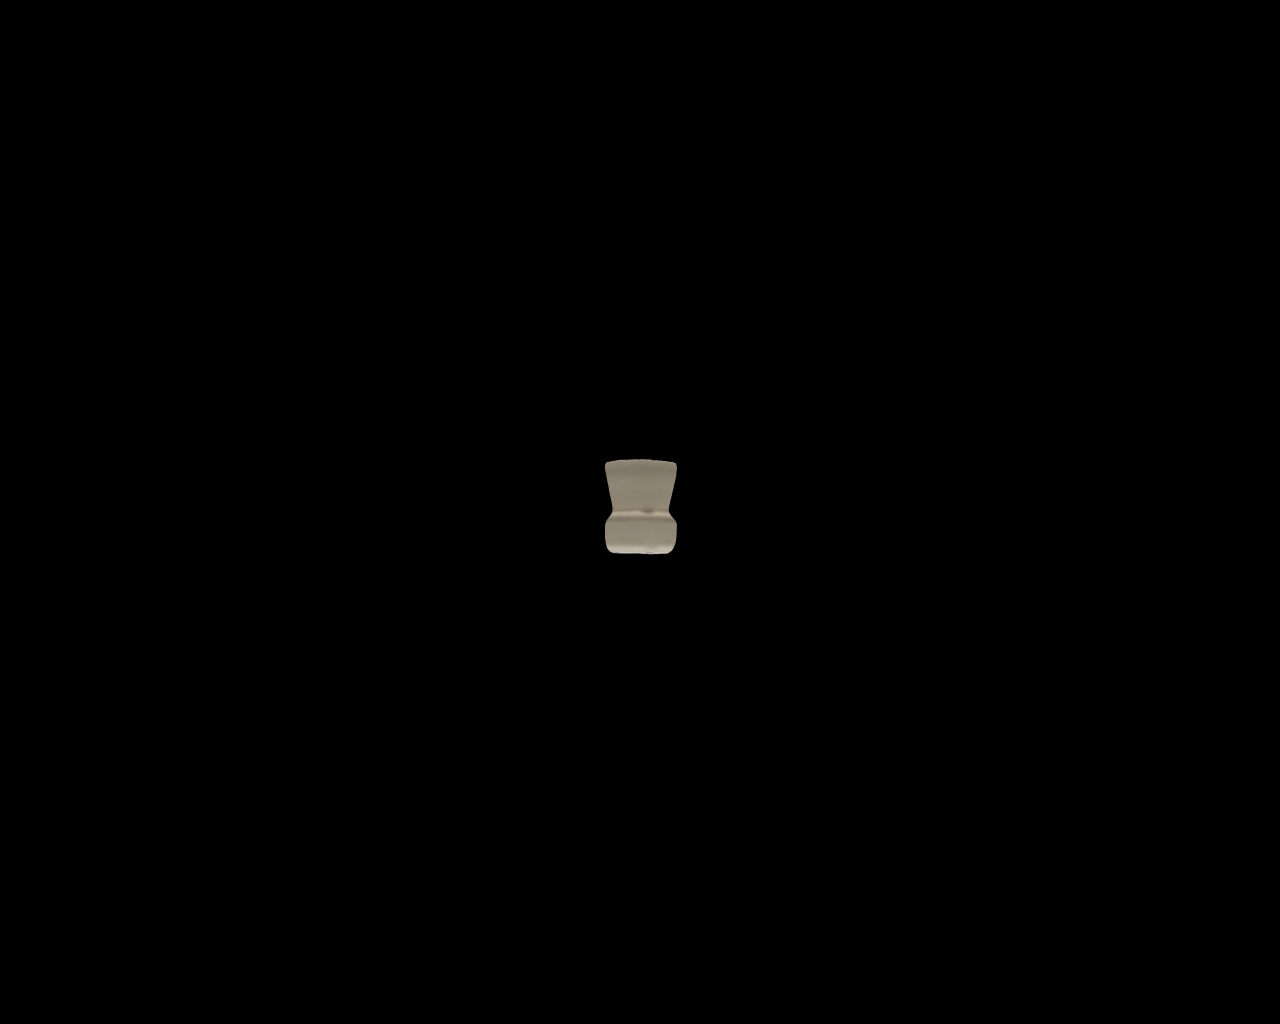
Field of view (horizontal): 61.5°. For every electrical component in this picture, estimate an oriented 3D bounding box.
[{"bbox_3d":[0.001,-0.003,0.650,0.045,0.055,0.045,0,-3,0],"label":"electrical component"}]
